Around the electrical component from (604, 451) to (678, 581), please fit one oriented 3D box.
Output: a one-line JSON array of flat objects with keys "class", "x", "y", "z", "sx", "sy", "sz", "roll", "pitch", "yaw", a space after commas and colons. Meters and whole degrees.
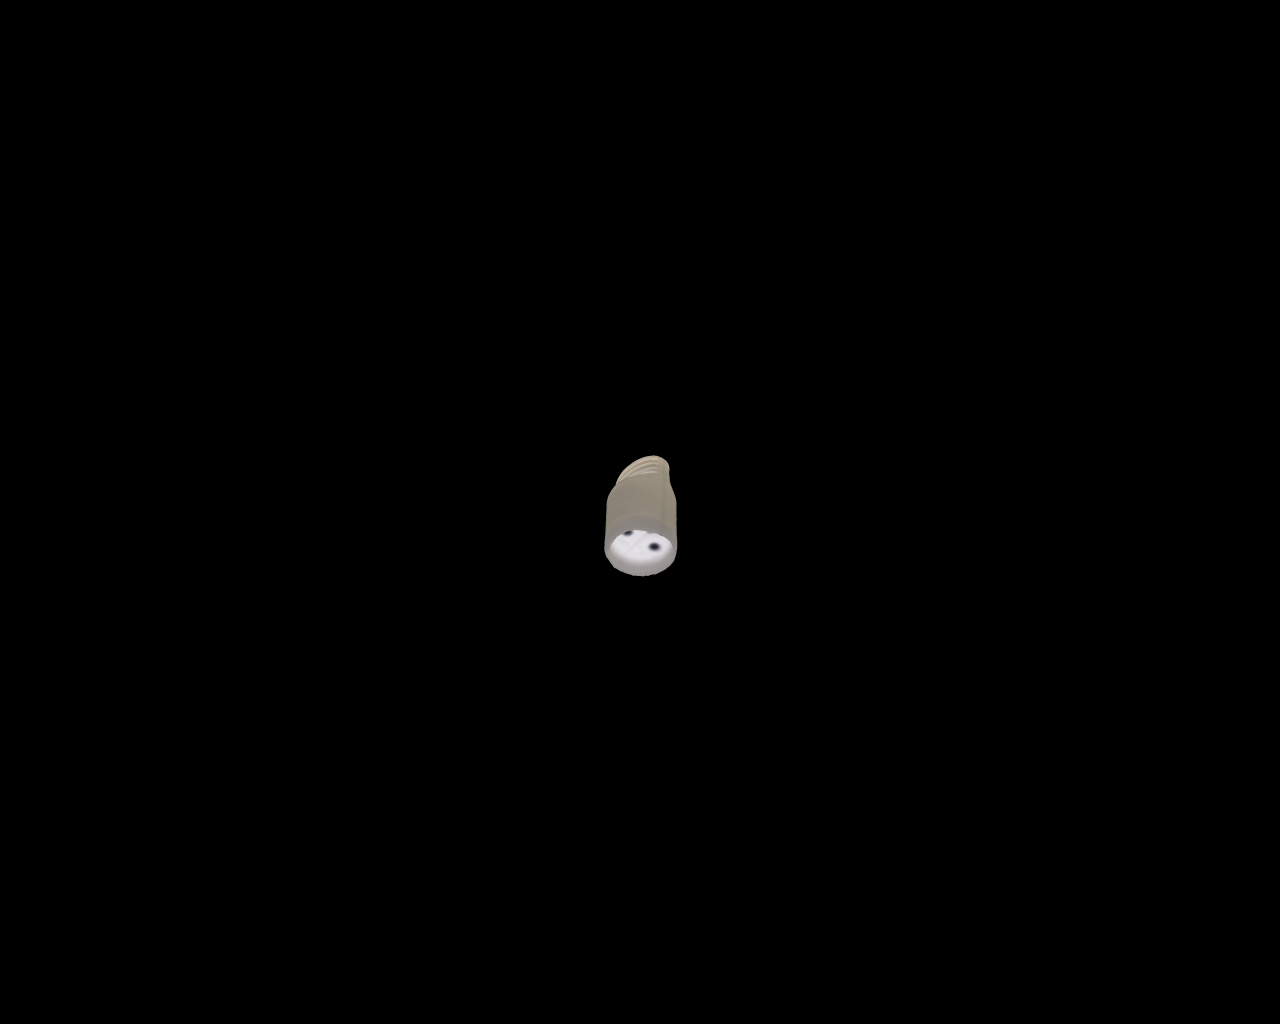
[{"class": "electrical component", "x": 0.001, "y": -0.003, "z": 0.650, "sx": 0.043, "sy": 0.043, "sz": 0.081, "roll": 0, "pitch": 44, "yaw": 0}]
